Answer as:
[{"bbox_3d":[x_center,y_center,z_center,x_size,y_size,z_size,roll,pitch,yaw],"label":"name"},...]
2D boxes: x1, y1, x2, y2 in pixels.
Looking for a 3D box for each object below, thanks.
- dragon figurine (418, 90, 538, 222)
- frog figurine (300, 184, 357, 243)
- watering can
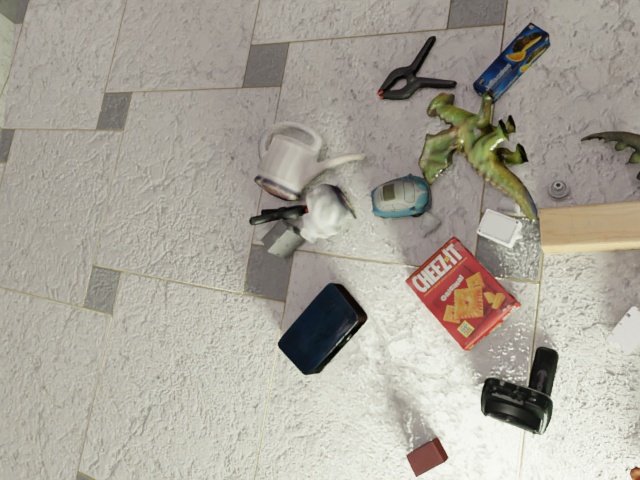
[{"bbox_3d":[0.361,-0.207,1.263,0.240,0.121,0.417,-22,65,33],"label":"dragon figurine"},{"bbox_3d":[0.004,-0.070,1.390,0.159,0.122,0.138,-34,85,4],"label":"frog figurine"},{"bbox_3d":[-0.052,-0.211,1.454,0.350,0.103,0.224,26,92,29],"label":"watering can"}]
